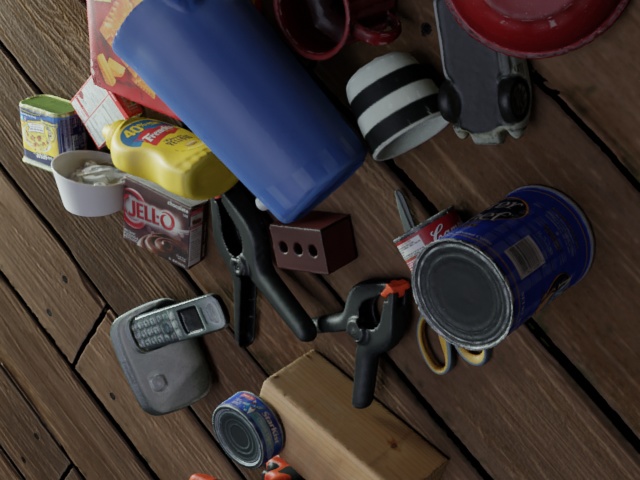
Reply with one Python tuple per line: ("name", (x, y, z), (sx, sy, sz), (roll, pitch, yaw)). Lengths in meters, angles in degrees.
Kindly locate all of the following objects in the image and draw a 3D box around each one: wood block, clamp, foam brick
("wood block", (0.030, 0.231, 1.211), (0.206, 0.090, 0.090), (37, 132, 25))
("clamp", (-0.086, 0.033, 1.254), (0.165, 0.036, 0.210), (-26, 86, 56))
("foam brick", (-0.008, 0.001, 1.156), (0.078, 0.051, 0.053), (6, 115, 42))
("clamp", (0.042, 0.092, 1.167), (0.120, 0.039, 0.172), (44, 130, 24))

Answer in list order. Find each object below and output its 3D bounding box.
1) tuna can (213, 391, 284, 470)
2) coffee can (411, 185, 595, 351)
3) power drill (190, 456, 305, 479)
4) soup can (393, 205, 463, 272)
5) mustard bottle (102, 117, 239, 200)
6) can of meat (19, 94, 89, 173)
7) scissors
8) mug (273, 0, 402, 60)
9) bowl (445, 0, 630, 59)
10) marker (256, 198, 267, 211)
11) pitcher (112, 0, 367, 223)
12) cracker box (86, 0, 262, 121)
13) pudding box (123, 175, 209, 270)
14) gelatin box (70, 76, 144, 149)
("tuna can", (-0.083, 0.218, 1.220), (0.086, 0.033, 0.086), (24, 128, 35))
("coffee can", (0.162, 0.022, 0.937), (0.103, 0.140, 0.103), (22, 125, 35))
("power drill", (-0.069, 0.283, 1.265), (0.185, 0.187, 0.057), (15, 109, 34))
("soup can", (0.125, 0.027, 1.029), (0.069, 0.068, 0.102), (-32, 87, 48))
("mustard bottle", (-0.185, -0.102, 1.240), (0.192, 0.096, 0.058), (22, 126, 35))
("can of meat", (-0.351, -0.140, 1.409), (0.102, 0.057, 0.084), (19, 121, 36))
("scissors", (0.126, 0.048, 1.079), (0.096, 0.016, 0.202), (10, 117, 39))
("mug", (0.026, -0.216, 0.988), (0.117, 0.081, 0.093), (36, 132, 26))
("bowl", (0.166, -0.218, 0.826), (0.162, 0.055, 0.162), (5, 108, 15))
("marker", (-0.028, -0.058, 1.169), (0.121, 0.020, 0.020), (-24, 93, 47))
("pitcher", (-0.072, -0.135, 1.018), (0.145, 0.149, 0.243), (-42, 88, 28))
("cracker box", (-0.165, -0.224, 1.175), (0.214, 0.071, 0.164), (25, 127, 32))
("pudding box", (-0.193, -0.026, 1.323), (0.114, 0.039, 0.090), (23, 126, 25))
("gelatin box", (-0.267, -0.167, 1.335), (0.089, 0.030, 0.073), (-35, 86, 47))
